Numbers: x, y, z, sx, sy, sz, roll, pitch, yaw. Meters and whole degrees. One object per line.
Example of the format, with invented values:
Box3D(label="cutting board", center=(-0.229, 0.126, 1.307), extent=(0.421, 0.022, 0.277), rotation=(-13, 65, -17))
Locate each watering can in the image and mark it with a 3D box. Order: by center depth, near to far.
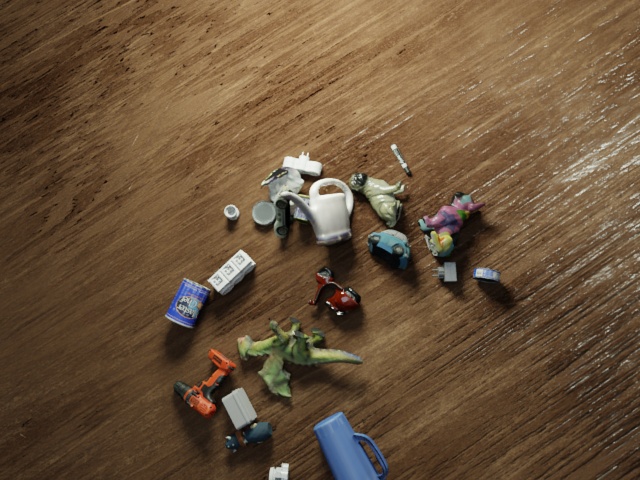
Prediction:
Box3D(label="watering can", center=(0.005, -0.085, 1.698), extent=(0.103, 0.350, 0.224), rotation=(-8, 95, 41))

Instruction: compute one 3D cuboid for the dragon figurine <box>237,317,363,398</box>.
Box3D(label="dragon figurine", center=(-0.089, 0.401, 1.693), extent=(0.412, 0.122, 0.241), rotation=(26, 98, 11))

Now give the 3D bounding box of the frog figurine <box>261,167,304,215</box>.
Box3D(label="frog figurine", center=(-0.114, -0.173, 1.815), extent=(0.137, 0.125, 0.157), rotation=(-31, 114, 8))
